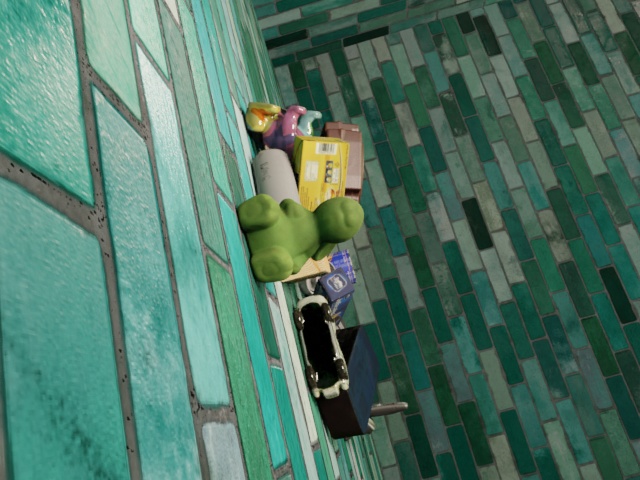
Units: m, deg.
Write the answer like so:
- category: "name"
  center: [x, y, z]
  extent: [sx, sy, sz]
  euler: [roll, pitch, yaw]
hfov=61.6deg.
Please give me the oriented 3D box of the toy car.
- category: "toy car"
  center: [0.001, 0.200, 1.019]
  extent: [0.056, 0.074, 0.202]
  euler: [69, 5, -61]

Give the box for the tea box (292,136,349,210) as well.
- category: "tea box"
  center: [-0.004, -0.113, 1.051]
  extent: [0.068, 0.098, 0.169]
  euler: [-132, -133, -64]

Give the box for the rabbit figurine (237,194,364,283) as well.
- category: "rabbit figurine"
  center: [-0.016, -0.007, 0.791]
  extent: [0.159, 0.170, 0.121]
  euler: [57, 18, -80]

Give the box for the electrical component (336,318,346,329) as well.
- category: "electrical component"
  center: [0.025, 0.219, 1.370]
  extent: [0.075, 0.048, 0.119]
  euler: [-14, 72, -55]

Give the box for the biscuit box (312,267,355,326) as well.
- category: "biscuit box"
  center: [0.019, 0.136, 1.156]
  extent: [0.059, 0.063, 0.202]
  euler: [57, -24, 23]

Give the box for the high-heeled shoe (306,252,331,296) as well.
- category: "high-heeled shoe"
  center: [0.017, 0.073, 1.416]
  extent: [0.086, 0.145, 0.248]
  euler: [-88, 160, -79]

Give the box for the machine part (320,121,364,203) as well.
- category: "machine part"
  center: [0.040, -0.148, 1.212]
  extent: [0.201, 0.087, 0.201]
  euler: [121, -27, -74]

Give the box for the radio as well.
- category: "radio"
  center: [0.060, 0.285, 1.117]
  extent: [0.230, 0.073, 0.131]
  euler: [-61, 132, -64]

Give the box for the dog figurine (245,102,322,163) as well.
- category: "dog figurine"
  center: [-0.079, -0.173, 1.135]
  extent: [0.108, 0.192, 0.219]
  euler: [-5, 103, -69]

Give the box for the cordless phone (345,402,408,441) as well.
- category: "cordless phone"
  center: [0.145, 0.459, 1.412]
  extent: [0.146, 0.184, 0.088]
  euler: [66, 13, -78]

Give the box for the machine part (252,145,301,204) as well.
- category: "machine part"
  center: [-0.079, -0.086, 1.000]
  extent: [0.079, 0.079, 0.243]
  euler: [71, 5, -56]
